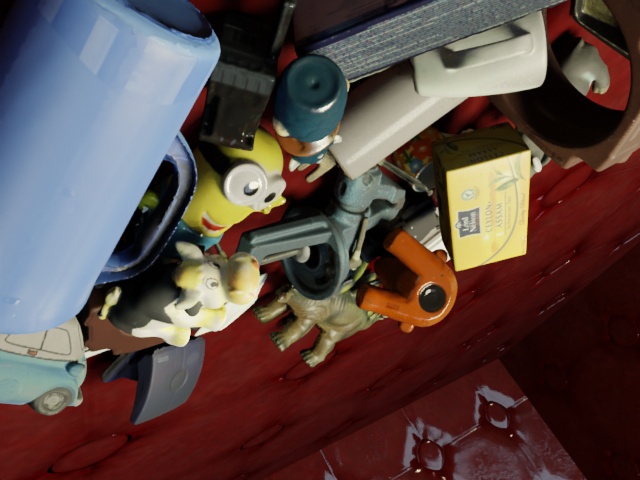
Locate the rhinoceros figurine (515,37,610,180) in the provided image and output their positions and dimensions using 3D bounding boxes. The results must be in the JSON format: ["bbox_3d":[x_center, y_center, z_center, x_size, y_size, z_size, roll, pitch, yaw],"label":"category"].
[{"bbox_3d":[0.297,-0.161,0.690,0.112,0.073,0.190,19,102,-58],"label":"rhinoceros figurine"}]

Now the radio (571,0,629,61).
[{"bbox_3d":[0.326,-0.275,0.519,0.073,0.131,0.229,-37,154,6],"label":"radio"}]

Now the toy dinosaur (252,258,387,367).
[{"bbox_3d":[0.030,0.119,0.915,0.198,0.105,0.471,-38,158,4],"label":"toy dinosaur"}]

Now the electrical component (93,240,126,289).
[{"bbox_3d":[-0.235,0.015,0.505,0.078,0.045,0.102,-30,154,-1],"label":"electrical component"}]

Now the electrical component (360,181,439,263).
[{"bbox_3d":[0.111,-0.021,0.809,0.134,0.058,0.114,-35,152,5],"label":"electrical component"}]

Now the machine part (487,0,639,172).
[{"bbox_3d":[0.252,-0.184,0.514,0.087,0.202,0.200,-31,154,-13],"label":"machine part"}]

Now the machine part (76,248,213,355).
[{"bbox_3d":[-0.199,0.069,0.629,0.179,0.056,0.179,-24,154,-13],"label":"machine part"}]

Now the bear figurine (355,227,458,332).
[{"bbox_3d":[0.113,0.049,0.756,0.120,0.132,0.196,-61,-169,5],"label":"bear figurine"}]

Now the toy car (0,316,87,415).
[{"bbox_3d":[-0.301,0.102,0.540,0.103,0.109,0.161,-57,140,-1],"label":"toy car"}]

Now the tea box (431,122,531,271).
[{"bbox_3d":[0.198,-0.049,0.661,0.098,0.068,0.169,-16,134,5],"label":"tea box"}]

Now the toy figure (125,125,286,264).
[{"bbox_3d":[-0.113,-0.040,0.507,0.180,0.089,0.082,-33,176,23],"label":"toy figure"}]

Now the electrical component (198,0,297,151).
[{"bbox_3d":[-0.055,-0.132,0.400,0.048,0.075,0.119,12,143,-13],"label":"electrical component"}]

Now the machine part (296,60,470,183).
[{"bbox_3d":[0.078,-0.139,0.546,0.243,0.079,0.079,-35,154,7],"label":"machine part"}]

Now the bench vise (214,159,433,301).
[{"bbox_3d":[-0.008,-0.009,0.636,0.240,0.129,0.223,-15,147,-39],"label":"bench vise"}]

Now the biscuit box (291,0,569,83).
[{"bbox_3d":[0.080,-0.182,0.403,0.203,0.059,0.062,-13,160,23],"label":"biscuit box"}]

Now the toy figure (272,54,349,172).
[{"bbox_3d":[-0.008,-0.101,0.447,0.064,0.057,0.154,-5,174,-4],"label":"toy figure"}]

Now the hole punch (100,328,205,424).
[{"bbox_3d":[-0.219,0.180,0.744,0.116,0.092,0.142,-47,160,21],"label":"hole punch"}]

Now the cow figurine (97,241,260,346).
[{"bbox_3d":[-0.131,0.045,0.488,0.098,0.068,0.167,17,147,-38],"label":"cow figurine"}]

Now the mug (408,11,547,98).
[{"bbox_3d":[0.130,-0.155,0.455,0.107,0.109,0.080,-11,114,14],"label":"mug"}]
